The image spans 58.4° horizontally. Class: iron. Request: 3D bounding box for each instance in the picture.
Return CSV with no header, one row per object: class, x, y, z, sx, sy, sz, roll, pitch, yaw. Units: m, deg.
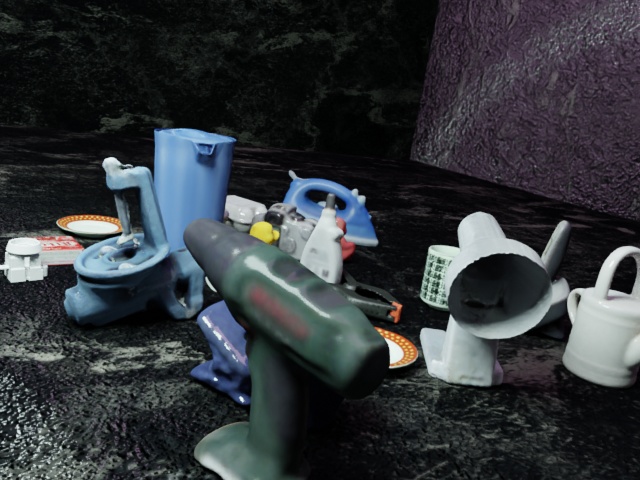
iron,0.025,-0.078,1.377,0.258,0.141,0.119,12,15,11

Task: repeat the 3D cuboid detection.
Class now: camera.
camera,-0.058,-0.026,1.210,0.143,0.101,0.137,13,15,16

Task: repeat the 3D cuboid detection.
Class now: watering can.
watering can,0.428,0.106,0.815,0.101,0.194,0.172,-5,20,-43

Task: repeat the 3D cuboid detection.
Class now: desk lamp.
desk lamp,0.201,0.079,0.740,0.118,0.213,0.203,9,15,0

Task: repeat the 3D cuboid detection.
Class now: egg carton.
egg carton,-0.191,-0.056,1.307,0.149,0.069,0.107,18,17,30

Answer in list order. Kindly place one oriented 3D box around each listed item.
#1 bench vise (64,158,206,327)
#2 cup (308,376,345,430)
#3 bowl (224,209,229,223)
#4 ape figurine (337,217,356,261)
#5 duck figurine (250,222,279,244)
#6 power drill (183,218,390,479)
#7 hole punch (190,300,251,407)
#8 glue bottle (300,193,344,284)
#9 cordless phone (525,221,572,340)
bench vise,-0.233,-0.001,0.772,0.121,0.220,0.208,18,17,32
cup,-0.018,0.144,0.598,0.117,0.095,0.092,10,15,6
bowl,-0.271,-0.033,1.160,0.167,0.075,0.167,8,15,-2
ape figurine,0.035,-0.002,1.193,0.076,0.092,0.077,-6,20,-44
duck figurine,-0.116,0.009,1.072,0.077,0.086,0.105,21,19,39
power drill,-0.051,0.106,0.498,0.228,0.208,0.076,20,18,35
hole punch,-0.078,0.122,0.655,0.100,0.091,0.109,18,17,31
glue bottle,0.009,0.004,0.994,0.077,0.173,0.037,17,17,29
cordless phone,0.388,0.062,0.976,0.094,0.185,0.148,12,15,13
